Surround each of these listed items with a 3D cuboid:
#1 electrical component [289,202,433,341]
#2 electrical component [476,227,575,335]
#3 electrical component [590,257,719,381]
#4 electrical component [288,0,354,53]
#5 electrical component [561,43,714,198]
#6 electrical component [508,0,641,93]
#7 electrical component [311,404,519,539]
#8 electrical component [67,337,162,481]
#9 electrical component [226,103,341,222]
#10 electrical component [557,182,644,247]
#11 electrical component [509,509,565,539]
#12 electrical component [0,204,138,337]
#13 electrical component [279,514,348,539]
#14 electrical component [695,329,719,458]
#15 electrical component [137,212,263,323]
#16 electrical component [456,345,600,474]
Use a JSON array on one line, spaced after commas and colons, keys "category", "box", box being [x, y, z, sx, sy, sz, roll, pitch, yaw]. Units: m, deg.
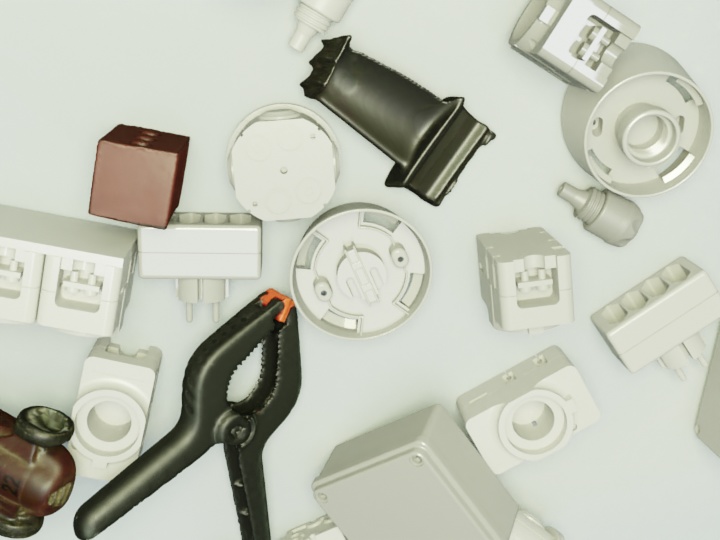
[{"category": "electrical component", "box": [0.000, 0.000, 0.753, 0.099, 0.064, 0.099, -1, 104, -4]}, {"category": "electrical component", "box": [0.114, 0.009, 0.750, 0.050, 0.089, 0.055, -7, 105, -2]}, {"category": "electrical component", "box": [0.228, 0.047, 0.789, 0.083, 0.047, 0.075, -34, 104, 5]}, {"category": "electrical component", "box": [-0.028, -0.175, 0.723, 0.035, 0.035, 0.061, 30, 103, -11]}, {"category": "electrical component", "box": [0.194, -0.102, 0.750, 0.099, 0.064, 0.099, -2, 115, -4]}, {"category": "electrical component", "box": [0.136, -0.156, 0.710, 0.056, 0.089, 0.050, 30, 100, -11]}, {"category": "electrical component", "box": [0.040, 0.167, 0.782, 0.109, 0.056, 0.108, -28, 106, 33]}, {"category": "electrical component", "box": [-0.177, 0.101, 0.771, 0.050, 0.055, 0.089, 13, 103, -7]}, {"category": "electrical component", "box": [-0.052, -0.072, 0.738, 0.080, 0.051, 0.080, -1, 104, -4]}, {"category": "electrical component", "box": [0.170, -0.043, 0.769, 0.061, 0.035, 0.035, 29, 101, -8]}, {"category": "electrical component", "box": [0.113, 0.219, 0.809, 0.051, 0.080, 0.080, 36, 99, -6]}, {"category": "electrical component", "box": [-0.232, -0.002, 0.724, 0.150, 0.089, 0.061, 10, 103, -6]}, {"category": "electrical component", "box": [-0.025, 0.221, 0.818, 0.066, 0.048, 0.055, -23, 97, 2]}, {"category": "electrical component", "box": [0.297, 0.088, 0.789, 0.057, 0.078, 0.113, 7, 104, -9]}, {"category": "electrical component", "box": [-0.111, 0.001, 0.754, 0.083, 0.047, 0.075, 1, 104, -4]}, {"category": "electrical component", "box": [0.124, 0.104, 0.792, 0.089, 0.055, 0.050, -29, 104, 4]}]
